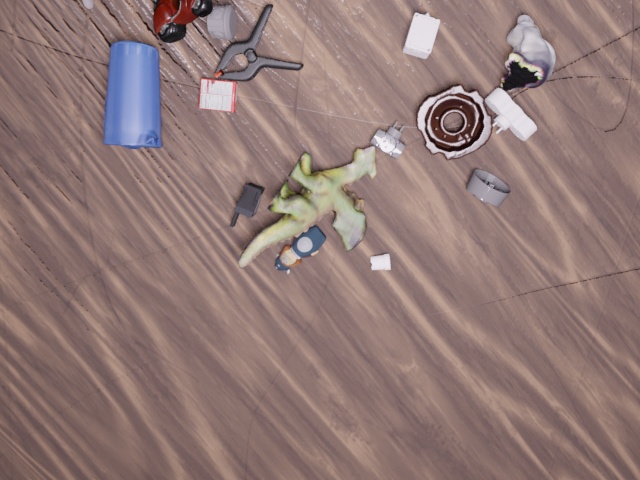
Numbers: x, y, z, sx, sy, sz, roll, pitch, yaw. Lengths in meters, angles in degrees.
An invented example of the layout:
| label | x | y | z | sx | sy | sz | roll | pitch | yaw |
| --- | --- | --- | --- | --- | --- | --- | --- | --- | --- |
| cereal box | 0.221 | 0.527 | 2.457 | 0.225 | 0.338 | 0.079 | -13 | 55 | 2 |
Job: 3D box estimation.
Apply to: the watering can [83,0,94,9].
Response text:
| label | x | y | z | sx | sy | sz | roll | pitch | yaw |
| --- | --- | --- | --- | --- | --- | --- | --- | --- | --- |
| watering can | -0.527 | -0.729 | 1.179 | 0.224 | 0.104 | 0.346 | -24 | 95 | 5 |

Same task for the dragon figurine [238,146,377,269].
| label | x | y | z | sx | sy | sz | roll | pitch | yaw |
| --- | --- | --- | --- | --- | --- | --- | --- | --- | --- |
| dragon figurine | 0.004 | -0.062 | 1.230 | 0.242 | 0.122 | 0.412 | 31 | 85 | -8 |

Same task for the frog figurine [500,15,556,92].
| label | x | y | z | sx | sy | sz | roll | pitch | yaw |
| --- | --- | --- | --- | --- | --- | --- | --- | --- | --- |
| frog figurine | 0.483 | -0.432 | 1.178 | 0.123 | 0.135 | 0.162 | 11 | 65 | 35 |
